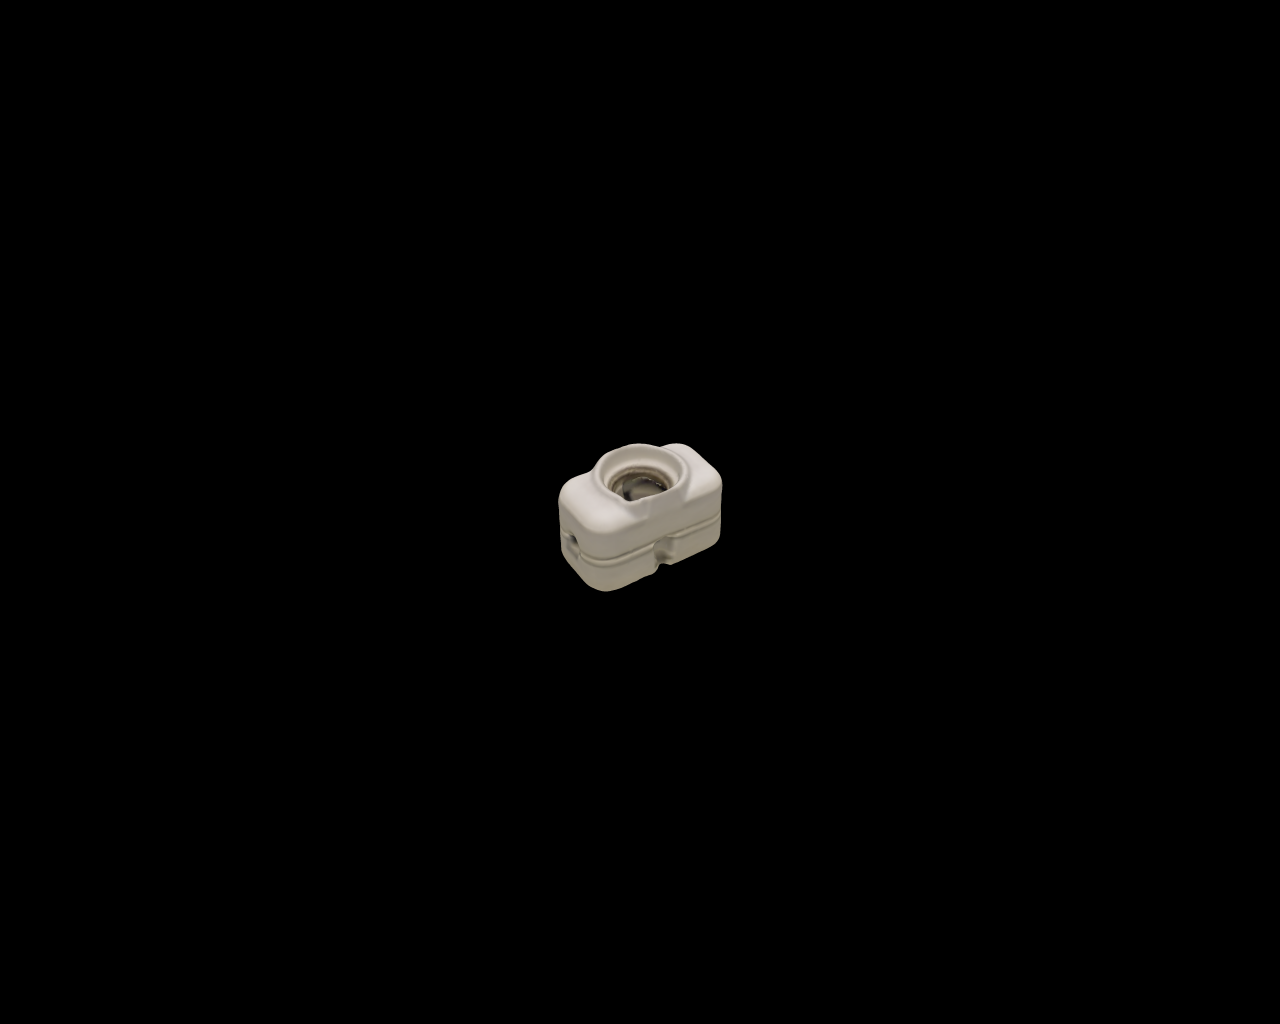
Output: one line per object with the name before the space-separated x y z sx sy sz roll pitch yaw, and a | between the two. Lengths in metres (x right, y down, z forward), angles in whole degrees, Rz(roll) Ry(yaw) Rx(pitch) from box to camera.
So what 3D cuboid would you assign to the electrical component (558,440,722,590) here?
electrical component | 0.001 -0.003 0.650 0.095 0.059 0.054 -22 45 -23
